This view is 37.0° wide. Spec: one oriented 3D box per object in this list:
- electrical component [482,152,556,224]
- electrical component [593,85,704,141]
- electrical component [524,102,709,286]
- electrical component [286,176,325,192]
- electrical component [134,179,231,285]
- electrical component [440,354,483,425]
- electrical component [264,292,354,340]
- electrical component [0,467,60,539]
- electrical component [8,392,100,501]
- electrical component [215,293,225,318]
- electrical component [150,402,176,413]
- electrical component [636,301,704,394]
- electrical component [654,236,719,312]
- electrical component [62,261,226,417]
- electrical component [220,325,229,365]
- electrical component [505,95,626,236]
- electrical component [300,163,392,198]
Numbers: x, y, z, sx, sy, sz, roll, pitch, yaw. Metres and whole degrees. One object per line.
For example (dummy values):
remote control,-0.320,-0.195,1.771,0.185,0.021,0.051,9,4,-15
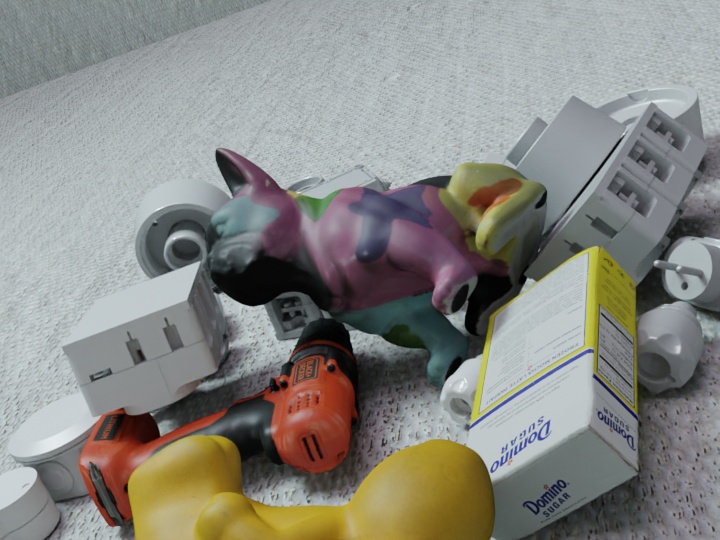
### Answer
electrical component,0.130,-0.053,0.905,0.076,0.047,0.083,13,40,18
electrical component,0.239,-0.107,0.913,0.108,0.060,0.108,-19,22,8
electrical component,0.189,-0.042,0.771,0.150,0.062,0.089,-48,-6,-48
electrical component,-0.047,-0.061,1.080,0.048,0.055,0.066,-2,30,41
electrical component,-0.170,-0.028,1.058,0.108,0.108,0.060,-20,28,5
electrical component,0.079,0.071,0.690,0.035,0.035,0.061,-3,26,38
electrical component,0.000,0.000,0.889,0.150,0.061,0.089,-10,25,27
electrical component,-0.275,0.177,0.723,0.052,0.073,0.138,2,32,45
electrical component,-0.216,0.130,0.804,0.080,0.051,0.080,-19,22,8
electrical component,-0.141,0.039,0.956,0.048,0.048,0.062,-16,16,15
electrical component,-0.163,0.097,0.854,0.035,0.035,0.061,5,37,48
electrical component,0.185,0.042,0.646,0.043,0.043,0.062,-4,27,37
electrical component,0.220,0.002,0.673,0.079,0.044,0.077,9,6,-31
electrical component,-0.150,0.050,0.781,0.089,0.061,0.150,-20,11,-1
electrical component,-0.142,0.059,0.898,0.047,0.055,0.055,-7,27,25
electrical component,0.149,-0.085,0.835,0.108,0.060,0.108,-52,-4,-5
electrical component,-0.010,-0.056,1.026,0.096,0.061,0.061,-24,22,-6
